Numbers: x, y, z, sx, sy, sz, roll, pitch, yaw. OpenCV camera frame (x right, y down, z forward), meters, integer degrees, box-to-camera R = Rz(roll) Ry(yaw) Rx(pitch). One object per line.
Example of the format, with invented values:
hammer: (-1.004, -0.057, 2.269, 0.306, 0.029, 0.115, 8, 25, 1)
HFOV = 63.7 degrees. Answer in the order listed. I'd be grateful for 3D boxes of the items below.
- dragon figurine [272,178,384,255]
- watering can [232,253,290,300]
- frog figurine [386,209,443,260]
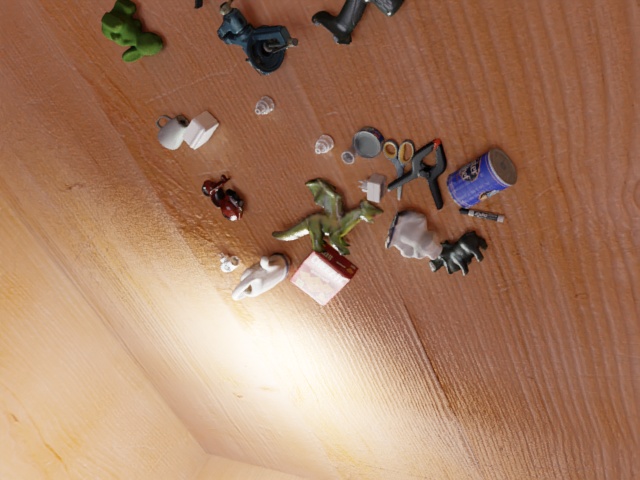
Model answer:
dragon figurine: (0.005, -0.083, 1.654, 0.411, 0.124, 0.239, 8, 112, 26)
watering can: (-0.195, 0.114, 1.842, 0.104, 0.227, 0.341, 53, 137, 8)
frog figurine: (0.280, -0.012, 1.498, 0.159, 0.122, 0.137, 19, 90, 2)
